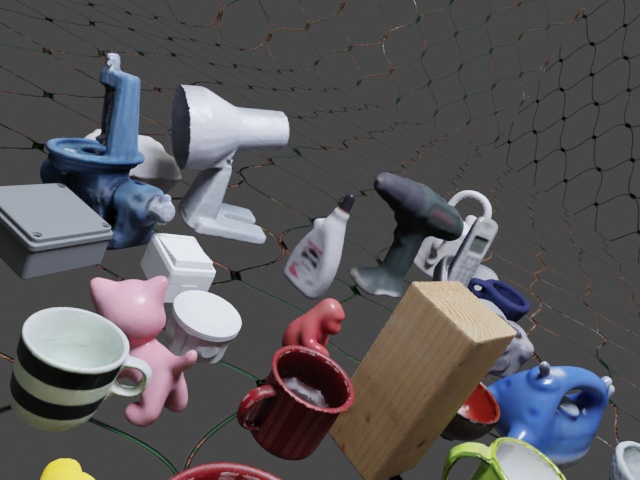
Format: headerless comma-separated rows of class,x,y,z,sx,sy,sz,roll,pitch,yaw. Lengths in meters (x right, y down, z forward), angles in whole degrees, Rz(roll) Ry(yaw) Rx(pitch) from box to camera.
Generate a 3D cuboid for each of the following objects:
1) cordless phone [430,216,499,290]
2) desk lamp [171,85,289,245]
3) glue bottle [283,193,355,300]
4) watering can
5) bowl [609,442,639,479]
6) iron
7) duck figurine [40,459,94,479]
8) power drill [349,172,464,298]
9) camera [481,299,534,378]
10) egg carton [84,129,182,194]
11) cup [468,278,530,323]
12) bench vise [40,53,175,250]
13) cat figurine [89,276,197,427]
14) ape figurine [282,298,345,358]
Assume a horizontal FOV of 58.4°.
cordless phone,0.306,0.051,1.094,0.148,0.185,0.094,16,25,-27
desk lamp,-0.149,-0.118,0.888,0.204,0.213,0.117,12,28,-35
glue bottle,0.008,0.003,0.865,0.078,0.173,0.037,40,25,26
watering can,0.285,-0.017,1.204,0.101,0.194,0.173,30,22,3
bowl,0.449,0.356,0.756,0.168,0.074,0.167,24,23,-11
iron,0.345,0.233,0.811,0.259,0.141,0.118,12,27,-34
duck figurine,-0.168,0.193,0.369,0.078,0.086,0.104,13,27,-33
power drill,0.140,-0.004,0.988,0.230,0.208,0.075,9,29,-39
camera,0.268,0.145,0.961,0.143,0.101,0.136,18,25,-24
egg carton,-0.300,-0.121,0.907,0.107,0.069,0.151,42,26,30
cup,0.311,0.128,1.055,0.118,0.095,0.092,27,22,-3
bench vise,-0.254,-0.112,0.744,0.207,0.219,0.121,29,22,2
cat figurine,-0.167,0.092,0.545,0.127,0.117,0.067,37,24,19
ape figurine,-0.001,0.115,0.723,0.076,0.092,0.078,34,23,12
